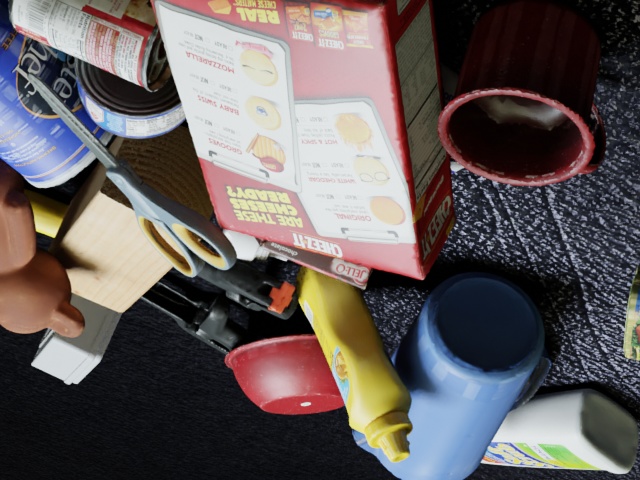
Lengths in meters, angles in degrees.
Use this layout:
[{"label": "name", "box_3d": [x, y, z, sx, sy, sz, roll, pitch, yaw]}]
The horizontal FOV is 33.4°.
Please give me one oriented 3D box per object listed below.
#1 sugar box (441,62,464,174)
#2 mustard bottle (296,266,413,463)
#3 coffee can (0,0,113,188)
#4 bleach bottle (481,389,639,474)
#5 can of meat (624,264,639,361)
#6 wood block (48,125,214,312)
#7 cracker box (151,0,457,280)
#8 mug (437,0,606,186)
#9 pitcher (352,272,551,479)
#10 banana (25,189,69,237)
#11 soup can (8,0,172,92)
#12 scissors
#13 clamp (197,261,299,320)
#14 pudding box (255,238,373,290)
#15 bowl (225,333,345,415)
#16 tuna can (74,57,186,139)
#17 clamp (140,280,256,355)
[{"label": "sugar box", "box_3d": [0.038, -0.070, 0.774, 0.093, 0.048, 0.177, 31, 149, -23]}, {"label": "mustard bottle", "box_3d": [0.035, 0.108, 0.942, 0.058, 0.192, 0.096, -17, 147, -9]}, {"label": "coffee can", "box_3d": [-0.226, -0.119, 0.773, 0.103, 0.102, 0.140, -8, 142, 38]}, {"label": "bleach bottle", "box_3d": [0.211, 0.213, 1.159, 0.102, 0.068, 0.251, 34, 149, -28]}, {"label": "can of meat", "box_3d": [0.293, 0.065, 0.861, 0.084, 0.057, 0.102, 10, 150, 19]}, {"label": "wood block", "box_3d": [-0.165, -0.019, 0.927, 0.090, 0.090, 0.206, 27, 150, -17]}, {"label": "cracker box", "box_3d": [-0.005, -0.087, 0.678, 0.164, 0.072, 0.213, 15, 140, 27]}, {"label": "mug", "box_3d": [0.135, -0.087, 0.655, 0.117, 0.081, 0.093, 31, 148, -23]}, {"label": "pitcher", "box_3d": [0.135, 0.129, 1.003, 0.145, 0.149, 0.243, 30, 149, 9]}, {"label": "banana", "box_3d": [-0.286, -0.028, 1.038, 0.198, 0.037, 0.069, 17, 169, 4]}, {"label": "soup can", "box_3d": [-0.142, -0.148, 0.700, 0.102, 0.068, 0.068, 24, 152, 7]}, {"label": "scissors", "box_3d": [-0.124, -0.039, 0.759, 0.096, 0.016, 0.201, 12, 146, 37]}, {"label": "clamp", "box_3d": [-0.063, 0.046, 0.999, 0.120, 0.039, 0.172, 27, 176, -36]}, {"label": "pudding box", "box_3d": [-0.006, 0.001, 0.878, 0.090, 0.039, 0.113, 23, -174, -10]}, {"label": "bowl", "box_3d": [-0.018, 0.147, 1.120, 0.162, 0.055, 0.162, -4, 159, -2]}, {"label": "tuna can", "box_3d": [-0.127, -0.114, 0.746, 0.086, 0.086, 0.034, 17, 153, 0]}, {"label": "clamp", "box_3d": [-0.132, 0.079, 1.120, 0.165, 0.036, 0.210, 21, 164, 25]}]
